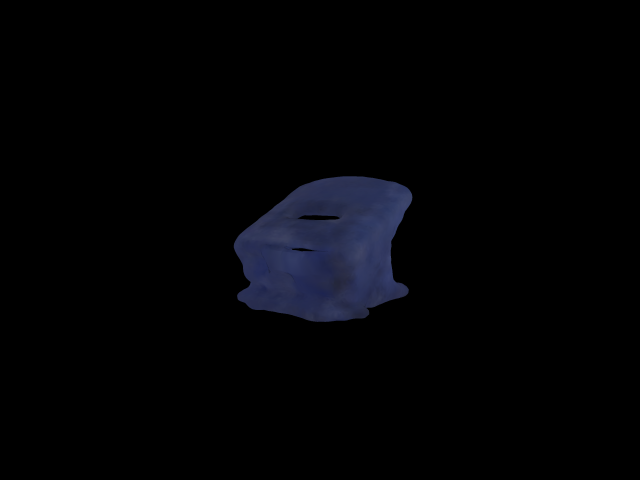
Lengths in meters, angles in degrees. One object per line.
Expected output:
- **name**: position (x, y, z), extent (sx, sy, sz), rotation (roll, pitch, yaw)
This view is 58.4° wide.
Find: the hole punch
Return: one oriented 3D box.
- **hole punch**: position (0.004, 0.001, 0.400), extent (0.108, 0.091, 0.101), rotation (5, 8, 36)
